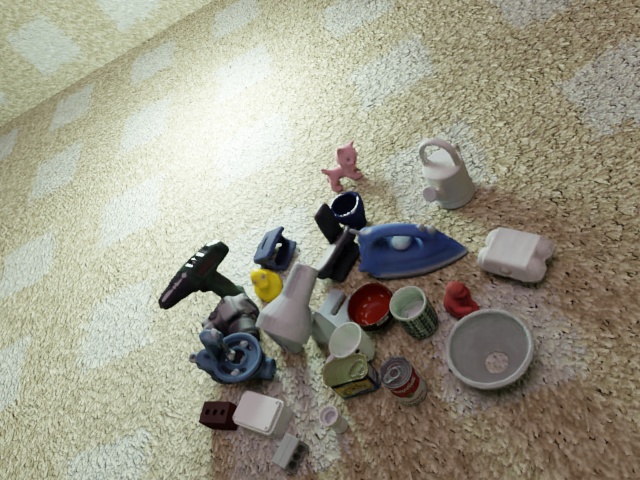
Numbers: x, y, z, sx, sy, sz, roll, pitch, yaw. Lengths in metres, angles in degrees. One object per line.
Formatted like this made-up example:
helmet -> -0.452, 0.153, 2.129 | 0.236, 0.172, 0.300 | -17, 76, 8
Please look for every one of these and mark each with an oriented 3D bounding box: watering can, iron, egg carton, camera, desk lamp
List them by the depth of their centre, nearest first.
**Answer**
egg carton -> 0.415, 0.034, 1.218 | 0.149, 0.070, 0.107 | 14, 64, 39
desk lamp -> -0.027, 0.159, 1.291 | 0.117, 0.214, 0.203 | 14, 64, 39
iron -> 0.198, 0.003, 1.326 | 0.257, 0.142, 0.118 | -8, 52, 27
watering can -> 0.295, -0.163, 1.362 | 0.100, 0.195, 0.173 | -12, 50, 24
camera -> -0.219, 0.219, 1.444 | 0.143, 0.101, 0.136 | -37, 44, 1

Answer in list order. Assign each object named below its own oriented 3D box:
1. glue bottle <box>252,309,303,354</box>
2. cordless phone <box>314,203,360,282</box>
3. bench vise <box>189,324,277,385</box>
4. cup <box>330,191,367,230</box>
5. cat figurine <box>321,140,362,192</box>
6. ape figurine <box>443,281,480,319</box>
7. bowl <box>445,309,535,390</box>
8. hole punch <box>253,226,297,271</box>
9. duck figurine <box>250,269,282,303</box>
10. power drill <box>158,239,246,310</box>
glue bottle -> -0.107, 0.206, 1.332 | 0.077, 0.174, 0.037 | 19, 67, 41
cordless phone -> 0.013, 0.005, 1.410 | 0.093, 0.186, 0.148 | 12, 63, 38
bench vise -> -0.233, 0.274, 1.323 | 0.207, 0.220, 0.121 | -21, 47, 17
cup -> 0.072, -0.057, 1.487 | 0.118, 0.095, 0.091 | -39, 44, -1
cat figurine -> 0.060, -0.215, 1.606 | 0.128, 0.118, 0.067 | -34, 45, 4
ape figurine -> 0.292, 0.120, 1.209 | 0.076, 0.092, 0.078 | -2, 55, 31
bowl -> 0.334, 0.223, 1.113 | 0.167, 0.075, 0.167 | -17, 48, 20
hole punch -> -0.133, 0.023, 1.554 | 0.100, 0.091, 0.109 | 2, 57, 33
duck figurine -> -0.152, 0.105, 1.504 | 0.077, 0.086, 0.104 | -35, 44, 3
power drill -> -0.291, 0.124, 1.488 | 0.075, 0.209, 0.230 | 12, 63, 38
